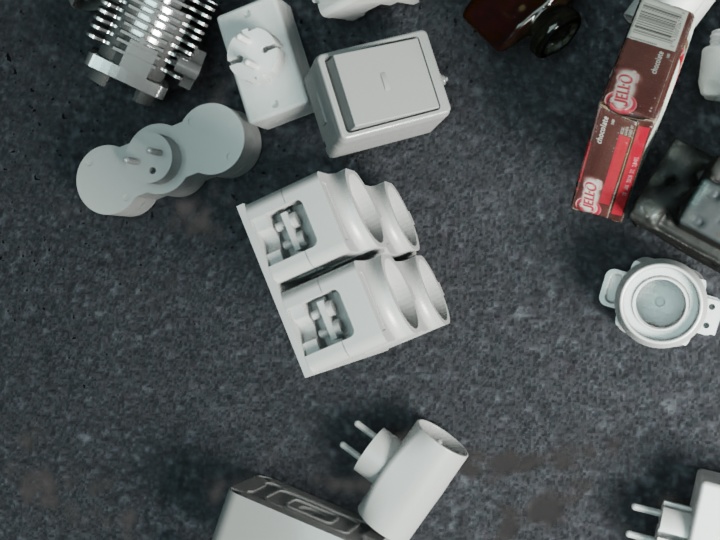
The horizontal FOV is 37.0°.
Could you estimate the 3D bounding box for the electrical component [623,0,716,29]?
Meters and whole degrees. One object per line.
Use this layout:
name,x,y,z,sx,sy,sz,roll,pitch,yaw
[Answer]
electrical component,0.216,-0.189,0.706,0.043,0.043,0.081,38,99,11

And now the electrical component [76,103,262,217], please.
electrical component,-0.147,-0.081,0.787,0.138,0.074,0.052,-19,86,14

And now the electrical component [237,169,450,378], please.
electrical component,0.000,0.000,0.690,0.060,0.186,0.105,-24,84,14

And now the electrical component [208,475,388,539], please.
electrical component,-0.043,0.196,0.760,0.113,0.078,0.057,20,92,14

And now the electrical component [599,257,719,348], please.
electrical component,0.197,0.021,0.706,0.078,0.057,0.058,17,95,14

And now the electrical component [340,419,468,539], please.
electrical component,0.023,0.138,0.759,0.079,0.043,0.077,35,99,12

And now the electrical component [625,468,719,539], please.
electrical component,0.215,0.174,0.707,0.076,0.047,0.083,12,93,14

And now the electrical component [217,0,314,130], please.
electrical component,-0.070,-0.150,0.765,0.047,0.076,0.083,-18,86,14

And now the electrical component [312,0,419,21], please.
electrical component,0.002,-0.204,0.750,0.064,0.081,0.042,-17,86,37

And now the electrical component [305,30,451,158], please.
electrical component,0.018,-0.123,0.738,0.096,0.061,0.061,-16,86,-13

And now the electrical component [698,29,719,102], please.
electrical component,0.245,-0.141,0.699,0.043,0.043,0.062,6,91,15

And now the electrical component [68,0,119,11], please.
electrical component,-0.197,-0.244,0.802,0.079,0.043,0.077,-18,85,54
